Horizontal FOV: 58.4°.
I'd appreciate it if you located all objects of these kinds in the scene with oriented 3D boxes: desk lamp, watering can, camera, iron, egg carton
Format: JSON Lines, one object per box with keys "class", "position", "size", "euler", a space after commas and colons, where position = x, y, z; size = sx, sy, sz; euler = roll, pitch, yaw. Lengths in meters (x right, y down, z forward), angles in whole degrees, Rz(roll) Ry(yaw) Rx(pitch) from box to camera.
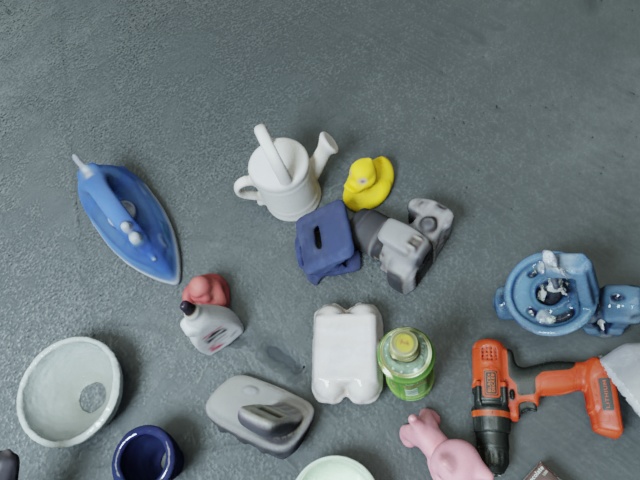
{"class": "desk lamp", "position": [0.439, 0.161, 0.695], "size": [0.203, 0.214, 0.117], "euler": [-29, 64, -3]}
{"class": "watering can", "position": [-0.057, -0.120, 0.924], "size": [0.173, 0.194, 0.100], "euler": [-43, 66, -9]}
{"class": "camera", "position": [0.119, -0.012, 0.895], "size": [0.136, 0.101, 0.143], "euler": [30, 75, 21]}
{"class": "iron", "position": [-0.330, -0.038, 0.969], "size": [0.119, 0.142, 0.257], "euler": [-40, 65, -8]}
{"class": "egg carton", "position": [0.042, 0.167, 0.847], "size": [0.107, 0.069, 0.150], "euler": [-4, 66, 9]}

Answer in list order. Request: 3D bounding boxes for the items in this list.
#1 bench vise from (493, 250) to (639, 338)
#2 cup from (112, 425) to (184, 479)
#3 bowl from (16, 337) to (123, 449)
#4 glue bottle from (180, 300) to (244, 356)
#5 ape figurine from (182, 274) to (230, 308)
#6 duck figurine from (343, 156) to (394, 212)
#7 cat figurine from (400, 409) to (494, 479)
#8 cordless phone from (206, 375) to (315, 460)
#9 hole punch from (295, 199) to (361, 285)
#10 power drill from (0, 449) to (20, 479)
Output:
{"class": "bench vise", "position": [0.344, 0.056, 0.756], "size": [0.207, 0.220, 0.121], "euler": [-12, 65, 6]}
{"class": "cup", "position": [-0.241, 0.327, 0.815], "size": [0.091, 0.095, 0.118], "euler": [31, 75, 22]}
{"class": "bowl", "position": [-0.373, 0.239, 0.891], "size": [0.167, 0.075, 0.167], "euler": [-4, 66, 9]}
{"class": "glue bottle", "position": [-0.171, 0.122, 0.850], "size": [0.078, 0.173, 0.037], "euler": [-39, 65, -7]}
{"class": "ape figurine", "position": [-0.184, 0.083, 0.915], "size": [0.077, 0.092, 0.076], "euler": [27, 74, 21]}
{"class": "duck figurine", "position": [0.078, -0.106, 0.953], "size": [0.077, 0.086, 0.105], "euler": [38, 78, 23]}
{"class": "cat figurine", "position": [0.161, 0.277, 0.749], "size": [0.067, 0.118, 0.127], "euler": [-41, 65, -8]}
{"class": "cordless phone", "position": [-0.094, 0.232, 0.780], "size": [0.147, 0.185, 0.094], "euler": [16, 70, 17]}
{"class": "hole punch", "position": [0.008, 0.003, 0.914], "size": [0.101, 0.091, 0.108], "euler": [-13, 65, 5]}
{"class": "power drill", "position": [-0.410, 0.396, 0.753], "size": [0.075, 0.209, 0.230], "euler": [14, 70, 17]}
